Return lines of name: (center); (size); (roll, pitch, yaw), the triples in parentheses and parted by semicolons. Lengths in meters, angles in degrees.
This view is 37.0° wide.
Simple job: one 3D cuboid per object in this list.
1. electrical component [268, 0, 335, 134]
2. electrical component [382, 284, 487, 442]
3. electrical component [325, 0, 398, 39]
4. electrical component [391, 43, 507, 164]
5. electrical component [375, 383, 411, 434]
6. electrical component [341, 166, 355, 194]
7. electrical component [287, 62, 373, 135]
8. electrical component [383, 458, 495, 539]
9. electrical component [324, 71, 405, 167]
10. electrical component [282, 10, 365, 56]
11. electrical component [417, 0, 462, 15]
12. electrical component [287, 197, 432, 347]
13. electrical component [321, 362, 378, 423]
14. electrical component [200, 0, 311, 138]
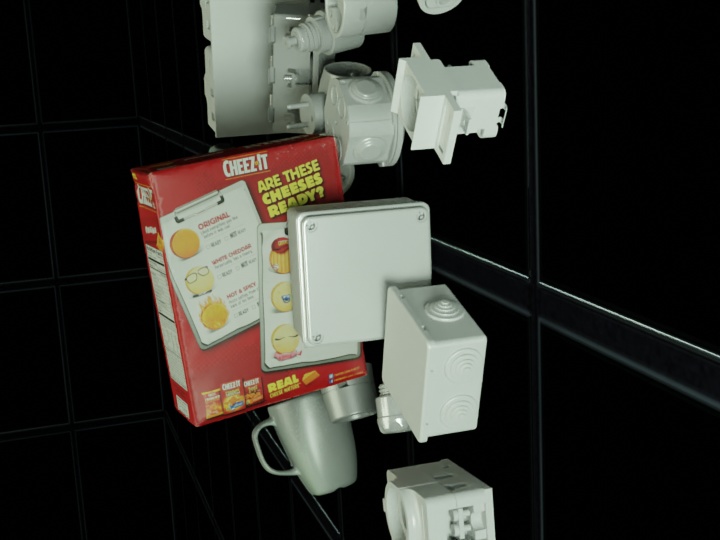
electrical component: (-0.057, -0.194, 1.045); (0.078, 0.063, 0.121); (-94, 6, -60)
electrical component: (0.055, 0.067, 0.814); (0.099, 0.048, 0.099); (-123, 31, -56)
electrical component: (0.001, -0.220, 0.888); (0.055, 0.047, 0.055); (174, 90, -73)
electrical component: (0.059, -0.112, 0.709); (0.081, 0.064, 0.042); (-112, 22, -43)
electrical component: (0.030, 0.111, 0.939); (0.035, 0.035, 0.061); (140, 124, -70)
electrical component: (-0.037, -0.093, 1.051); (0.047, 0.055, 0.055); (164, 100, -77)
electrical component: (-0.029, -0.141, 0.961); (0.044, 0.079, 0.077); (-133, 39, -52)
electrical component: (0.061, 0.234, 0.834); (0.089, 0.062, 0.150); (-164, 69, -72)
electrical component: (0.004, -0.126, 0.907); (0.080, 0.051, 0.080); (174, 90, -73)
electrical component: (-0.032, -0.211, 0.960); (0.040, 0.078, 0.040); (45, 146, 43)
electrical component: (0.048, -0.212, 0.751); (0.044, 0.044, 0.065); (110, 144, -56)
electrical component: (0.000, 0.000, 0.870); (0.056, 0.109, 0.108); (-144, 50, -71)
electrical component: (-0.010, 0.120, 1.041); (0.055, 0.055, 0.047); (130, 128, -67)
electrical component: (-0.112, -0.243, 1.149); (0.060, 0.105, 0.186); (-133, 40, -63)
